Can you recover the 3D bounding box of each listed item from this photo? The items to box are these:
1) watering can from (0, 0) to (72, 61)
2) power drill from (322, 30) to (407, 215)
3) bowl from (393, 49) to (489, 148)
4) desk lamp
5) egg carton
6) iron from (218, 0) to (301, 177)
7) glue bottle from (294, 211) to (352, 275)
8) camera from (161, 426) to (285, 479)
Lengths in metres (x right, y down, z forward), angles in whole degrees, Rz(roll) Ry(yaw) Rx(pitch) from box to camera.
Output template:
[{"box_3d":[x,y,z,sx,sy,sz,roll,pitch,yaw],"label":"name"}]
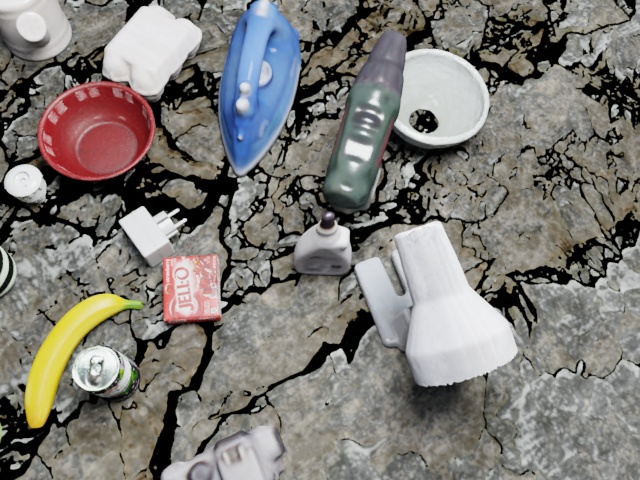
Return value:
[{"box_3d":[-0.435,-0.355,0.825,0.172,0.194,0.101,37,71,10],"label":"watering can"},{"box_3d":[0.056,-0.132,0.768,0.075,0.208,0.230,16,69,2],"label":"power drill"},{"box_3d":[0.167,-0.203,0.875,0.167,0.075,0.167,1,69,-4],"label":"bowl"},{"box_3d":[0.127,0.078,0.690,0.118,0.213,0.203,-19,72,-11],"label":"desk lamp"},{"box_3d":[-0.257,-0.288,0.879,0.107,0.069,0.150,27,70,6],"label":"egg carton"},{"box_3d":[-0.095,-0.236,0.832,0.118,0.141,0.258,8,69,-1],"label":"iron"},{"box_3d":[0.007,0.003,0.732,0.078,0.173,0.037,4,69,-2],"label":"glue bottle"},{"box_3d":[-0.093,0.297,0.651,0.143,0.101,0.136,-22,72,-12],"label":"camera"}]
